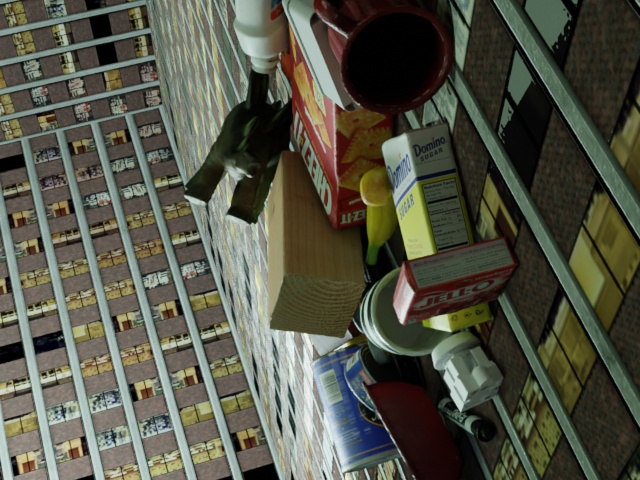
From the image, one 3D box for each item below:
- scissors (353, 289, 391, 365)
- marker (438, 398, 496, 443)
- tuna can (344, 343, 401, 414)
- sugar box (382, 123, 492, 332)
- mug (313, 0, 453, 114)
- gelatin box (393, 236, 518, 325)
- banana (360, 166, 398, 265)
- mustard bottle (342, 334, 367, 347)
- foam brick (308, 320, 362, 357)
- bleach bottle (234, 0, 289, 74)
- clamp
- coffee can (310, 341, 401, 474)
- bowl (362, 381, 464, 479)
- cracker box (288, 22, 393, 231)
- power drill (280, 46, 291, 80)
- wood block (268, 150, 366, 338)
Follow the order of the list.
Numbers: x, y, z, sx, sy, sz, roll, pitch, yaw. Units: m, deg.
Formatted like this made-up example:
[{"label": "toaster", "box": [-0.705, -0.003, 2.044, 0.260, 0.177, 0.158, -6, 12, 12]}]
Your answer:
[{"label": "scissors", "box": [0.045, 0.056, 1.258, 0.096, 0.016, 0.202, 52, -163, -50]}, {"label": "marker", "box": [0.144, 0.177, 1.051, 0.121, 0.020, 0.020, -164, 60, -78]}, {"label": "tuna can", "box": [0.070, 0.162, 1.235, 0.034, 0.086, 0.086, -48, 42, 23]}, {"label": "sugar box", "box": [0.101, -0.010, 0.948, 0.093, 0.048, 0.176, 168, 87, -80]}, {"label": "mug", "box": [0.043, -0.167, 0.871, 0.093, 0.117, 0.081, -56, 28, 22]}, {"label": "gelatin box", "box": [0.107, 0.034, 0.860, 0.073, 0.089, 0.030, 98, 155, -64]}, {"label": "banana", "box": [0.062, -0.035, 1.068, 0.198, 0.037, 0.069, 76, -161, -70]}, {"label": "mustard bottle", "box": [0.032, 0.099, 1.416, 0.096, 0.058, 0.191, -130, 27, -51]}, {"label": "foam brick", "box": [0.025, 0.102, 1.314, 0.078, 0.052, 0.051, -37, 82, 49]}, {"label": "bleach bottle", "box": [-0.049, -0.291, 1.099, 0.068, 0.102, 0.251, 22, 133, 20]}, {"label": "clamp", "box": [0.072, 0.056, 1.191, 0.164, 0.036, 0.210, 76, 176, -60]}, {"label": "coffee can", "box": [0.056, 0.205, 1.316, 0.103, 0.102, 0.140, 108, 145, -71]}, {"label": "bowl", "box": [0.106, 0.208, 1.126, 0.162, 0.055, 0.162, 61, 179, 1]}, {"label": "cracker box", "box": [0.018, -0.138, 1.128, 0.214, 0.072, 0.164, 89, 163, -54]}, {"label": "power drill", "box": [-0.042, -0.304, 1.250, 0.184, 0.057, 0.188, 103, 152, -62]}, {"label": "wood block", "box": [-0.009, 0.001, 1.215, 0.206, 0.090, 0.091, -93, 16, -46]}]
